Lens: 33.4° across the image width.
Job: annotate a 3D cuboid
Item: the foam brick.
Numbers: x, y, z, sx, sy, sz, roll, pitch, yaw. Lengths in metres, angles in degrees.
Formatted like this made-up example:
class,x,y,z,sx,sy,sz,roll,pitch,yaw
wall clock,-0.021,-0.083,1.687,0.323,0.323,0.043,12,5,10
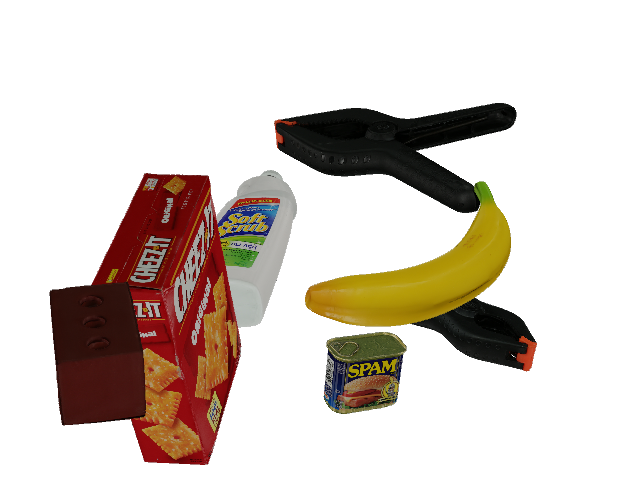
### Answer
class,x,y,z,sx,sy,sz,roll,pitch,yaw
foam brick,-0.141,0.071,0.673,0.053,0.051,0.078,-5,33,-16

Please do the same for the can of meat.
class,x,y,z,sx,sy,sz,roll,pitch,yaw
can of meat,0.056,0.172,1.384,0.102,0.084,0.057,-5,26,-22

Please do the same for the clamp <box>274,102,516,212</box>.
class,x,y,z,sx,sy,sz,roll,pitch,yaw
clamp,0.063,-0.087,0.932,0.210,0.036,0.164,12,36,24

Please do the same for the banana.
class,x,y,z,sx,sy,sz,roll,pitch,yaw
banana,0.077,0.021,0.750,0.070,0.037,0.197,38,47,26

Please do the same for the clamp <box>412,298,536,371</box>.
class,x,y,z,sx,sy,sz,roll,pitch,yaw
clamp,0.145,0.073,1.047,0.172,0.039,0.120,27,38,31

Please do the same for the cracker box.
class,x,y,z,sx,sy,sz,roll,pitch,yaw
cracker box,-0.130,0.071,0.967,0.072,0.214,0.164,1,39,10

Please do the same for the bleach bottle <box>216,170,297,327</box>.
class,x,y,z,sx,sy,sz,roll,pitch,yaw
bleach bottle,-0.087,-0.004,1.210,0.102,0.068,0.250,3,35,9
